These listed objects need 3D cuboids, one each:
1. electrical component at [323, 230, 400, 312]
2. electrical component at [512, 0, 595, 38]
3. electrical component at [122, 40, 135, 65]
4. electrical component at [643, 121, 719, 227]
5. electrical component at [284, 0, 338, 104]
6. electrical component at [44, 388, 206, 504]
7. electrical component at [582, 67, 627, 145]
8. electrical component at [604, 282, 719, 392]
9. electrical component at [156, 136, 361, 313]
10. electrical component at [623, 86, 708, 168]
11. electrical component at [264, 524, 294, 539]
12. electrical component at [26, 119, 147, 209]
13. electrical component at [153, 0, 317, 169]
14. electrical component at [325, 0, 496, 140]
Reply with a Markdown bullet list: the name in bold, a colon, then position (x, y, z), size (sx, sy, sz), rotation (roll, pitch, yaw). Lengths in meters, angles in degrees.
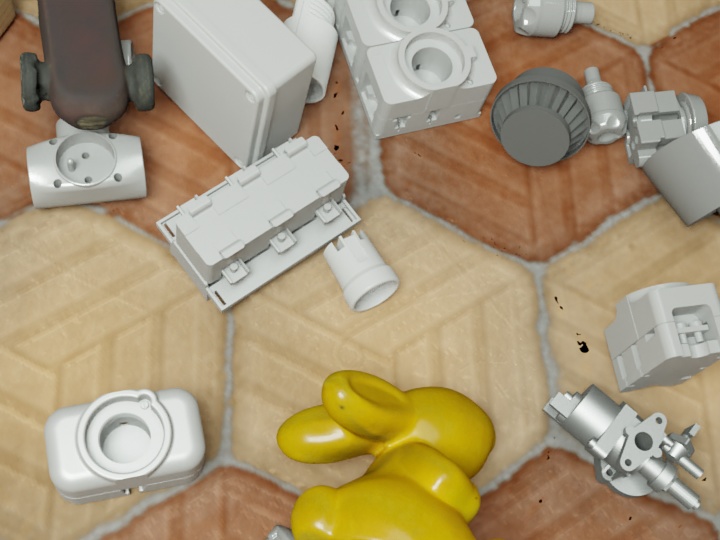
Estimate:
- **electrical component**: position (0.000, 0.000, 0.759), size (0.040, 0.040, 0.046), rotation (-25, 68, -18)
- **electrical component**: position (0.157, -0.209, 0.866), size (0.062, 0.043, 0.043), rotation (2, 68, -10)
- **electrical component**: position (-0.188, -0.147, 0.786), size (0.046, 0.040, 0.040), rotation (-4, 69, -6)
- **electrical component**: position (0.270, -0.077, 0.804), size (0.099, 0.099, 0.064), rotation (-27, 82, -18)
- **electrical component**: position (-0.040, -0.172, 0.818), size (0.043, 0.043, 0.081), rotation (13, 67, -4)
- **electrical component**: position (-0.147, 0.110, 0.679), size (0.095, 0.059, 0.053), rotation (-9, 70, -13)
- **electrical component**: position (0.188, -0.131, 0.845), size (0.035, 0.035, 0.061), rotation (-3, 66, -11)
- **electrical component**: position (0.212, 0.044, 0.749), size (0.050, 0.089, 0.055), rotation (-6, 70, -12)
- **electrical component**: position (-0.069, -0.038, 0.749), size (0.121, 0.063, 0.078), rotation (-34, 78, -20)
- **electrical component**: position (0.238, -0.113, 0.841), size (0.055, 0.048, 0.066), rotation (-6, 70, -4)
- **electrical component**: position (-0.057, 0.194, 0.670), size (0.062, 0.048, 0.048), rotation (-38, 79, -14)
- **electrical component**: position (-0.194, -0.085, 0.757), size (0.077, 0.044, 0.079), rotation (-7, 70, -12)
- **electrical component**: position (-0.092, -0.144, 0.763), size (0.109, 0.108, 0.056), rotation (45, 66, 9)
- **electrical component**: position (0.034, -0.188, 0.827), size (0.089, 0.061, 0.150), rotation (-14, 72, -15)
